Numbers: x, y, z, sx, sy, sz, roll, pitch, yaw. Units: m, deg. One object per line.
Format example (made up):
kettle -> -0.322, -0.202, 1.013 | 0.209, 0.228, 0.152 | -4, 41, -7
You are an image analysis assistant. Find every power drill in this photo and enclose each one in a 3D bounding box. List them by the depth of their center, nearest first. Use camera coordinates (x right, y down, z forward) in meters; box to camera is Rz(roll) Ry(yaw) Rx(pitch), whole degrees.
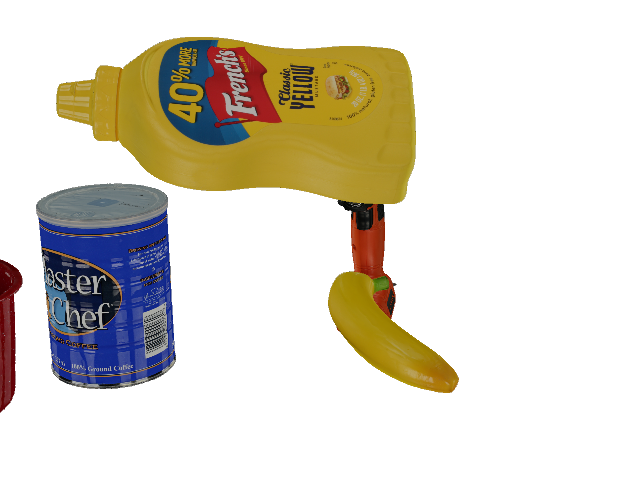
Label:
power drill -> 0.044, -0.006, 1.049 | 0.057, 0.188, 0.184 | 4, 20, 9

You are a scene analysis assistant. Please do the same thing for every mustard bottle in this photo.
mustard bottle -> -0.047, -0.070, 0.585 | 0.191, 0.096, 0.058 | 3, -36, -5

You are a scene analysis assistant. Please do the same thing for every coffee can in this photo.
coffee can -> -0.171, 0.034, 0.862 | 0.103, 0.140, 0.103 | -1, 18, 0

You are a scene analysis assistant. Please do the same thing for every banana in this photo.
banana -> 0.047, 0.064, 0.844 | 0.069, 0.037, 0.198 | -5, 24, -11

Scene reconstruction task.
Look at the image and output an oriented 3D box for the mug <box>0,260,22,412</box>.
mug -> -0.235, 0.064, 0.636 | 0.093, 0.081, 0.117 | 20, 25, 36
